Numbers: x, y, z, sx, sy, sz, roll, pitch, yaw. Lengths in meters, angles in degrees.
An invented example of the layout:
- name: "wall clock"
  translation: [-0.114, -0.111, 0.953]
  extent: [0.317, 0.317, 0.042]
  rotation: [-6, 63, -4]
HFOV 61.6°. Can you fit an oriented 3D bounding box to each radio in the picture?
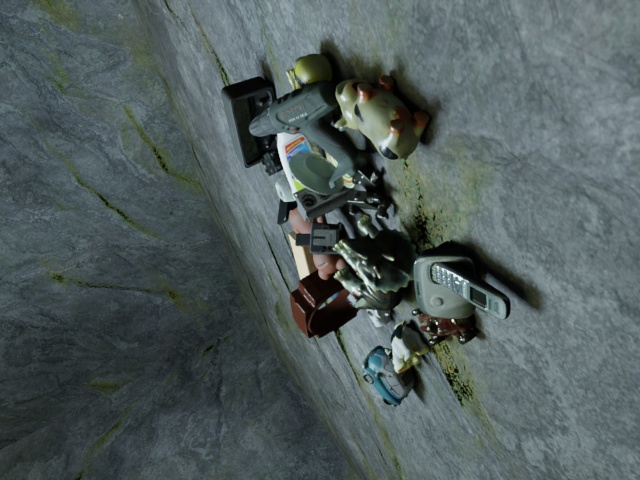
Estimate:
- name: "radio"
  translation: [-0.180, -0.320, 1.464]
  extent: [0.073, 0.131, 0.229]
  rotation: [51, 158, 36]

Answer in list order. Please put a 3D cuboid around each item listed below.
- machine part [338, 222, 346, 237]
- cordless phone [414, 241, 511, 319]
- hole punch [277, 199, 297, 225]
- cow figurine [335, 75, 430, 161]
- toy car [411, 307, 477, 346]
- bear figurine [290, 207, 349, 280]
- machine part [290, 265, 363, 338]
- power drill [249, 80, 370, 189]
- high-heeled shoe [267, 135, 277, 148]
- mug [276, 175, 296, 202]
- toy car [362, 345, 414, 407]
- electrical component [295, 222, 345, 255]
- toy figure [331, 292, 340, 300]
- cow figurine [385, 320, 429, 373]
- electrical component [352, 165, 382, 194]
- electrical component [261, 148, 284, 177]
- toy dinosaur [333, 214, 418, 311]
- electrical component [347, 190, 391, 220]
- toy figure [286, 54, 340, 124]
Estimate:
- name: "machine part"
  translation: [0.040, 0.002, 1.451]
  extent: [0.138, 0.039, 0.084]
  rotation: [107, 142, -69]
- name: "cordless phone"
  translation: [0.248, 0.096, 0.903]
  extent: [0.184, 0.089, 0.146]
  rotation: [37, 149, 47]
- name: "hole punch"
  translation: [-0.069, -0.101, 1.568]
  extent: [0.142, 0.092, 0.115]
  rotation: [164, 110, -76]
- name: "cow figurine"
  translation: [0.094, -0.209, 0.915]
  extent: [0.195, 0.085, 0.127]
  rotation: [53, 154, 29]
- name: "toy car"
  translation: [0.240, 0.167, 1.077]
  extent: [0.089, 0.053, 0.202]
  rotation: [59, 162, 4]
- name: "bear figurine"
  translation: [0.015, -0.011, 1.338]
  extent: [0.196, 0.132, 0.120]
  rotation: [54, 140, 0]
- name: "machine part"
  translation: [0.027, 0.160, 1.436]
  extent: [0.087, 0.201, 0.201]
  rotation: [48, 157, 36]
- name: "power drill"
  translation: [-0.013, -0.204, 1.072]
  extent: [0.207, 0.086, 0.232]
  rotation: [50, 139, -14]
- name: "high-heeled shoe"
  translation: [-0.056, -0.306, 1.288]
  extent: [0.086, 0.145, 0.249]
  rotation: [34, 147, -29]
- name: "mug"
  translation: [-0.066, -0.152, 1.417]
  extent: [0.110, 0.107, 0.080]
  rotation: [45, 153, 42]
- name: "toy car"
  translation: [0.193, 0.359, 1.415]
  extent: [0.161, 0.109, 0.103]
  rotation: [56, 145, -6]
- name: "electrical component"
  translation: [-0.003, -0.004, 1.252]
  extent: [0.047, 0.119, 0.074]
  rotation: [46, -130, -76]
- name: "toy figure"
  translation: [0.063, 0.183, 1.607]
  extent: [0.058, 0.064, 0.154]
  rotation: [9, 140, 22]
- name: "cow figurine"
  translation: [0.199, 0.262, 1.305]
  extent: [0.167, 0.068, 0.098]
  rotation: [102, 145, -59]
- name: "electrical component"
  translation: [0.094, -0.126, 1.098]
  extent: [0.063, 0.021, 0.094]
  rotation: [44, 160, 7]
- name: "electrical component"
  translation: [-0.082, -0.214, 1.358]
  extent: [0.058, 0.115, 0.134]
  rotation: [62, 163, -8]
- name: "toy dinosaur"
  translation: [0.129, 0.088, 1.193]
  extent: [0.192, 0.131, 0.404]
  rotation: [48, 164, 35]
- name: "electrical component"
  translation: [0.100, -0.071, 1.104]
  extent: [0.102, 0.078, 0.045]
  rotation: [10, 86, 40]
- name: "toy figure"
  translation: [-0.007, -0.289, 1.092]
  extent: [0.089, 0.082, 0.179]
  rotation: [33, 142, 37]
